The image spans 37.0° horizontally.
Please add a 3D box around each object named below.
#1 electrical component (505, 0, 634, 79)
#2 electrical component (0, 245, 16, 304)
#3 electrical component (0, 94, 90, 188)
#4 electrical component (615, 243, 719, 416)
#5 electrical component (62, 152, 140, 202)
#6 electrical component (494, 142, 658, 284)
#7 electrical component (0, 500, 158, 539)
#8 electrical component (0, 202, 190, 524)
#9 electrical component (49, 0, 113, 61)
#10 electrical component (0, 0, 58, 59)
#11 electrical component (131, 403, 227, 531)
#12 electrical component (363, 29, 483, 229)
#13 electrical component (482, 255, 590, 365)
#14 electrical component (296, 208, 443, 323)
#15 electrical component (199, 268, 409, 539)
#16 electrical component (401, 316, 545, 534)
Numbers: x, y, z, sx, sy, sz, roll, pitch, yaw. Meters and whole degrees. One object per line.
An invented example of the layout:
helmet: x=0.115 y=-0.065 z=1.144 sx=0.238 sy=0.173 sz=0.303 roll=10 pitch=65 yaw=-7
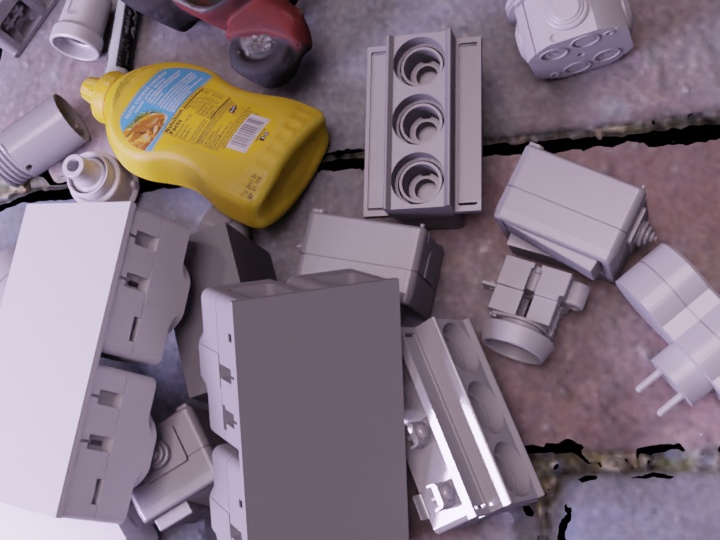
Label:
electrical component: x=0.140 y=-0.165 z=0.712 sx=0.080 sy=0.080 sz=0.051 roll=-15 pitch=77 yaw=12
electrical component: x=-0.291 y=0.026 z=0.804 sx=0.138 sy=0.052 sz=0.073 roll=-41 pitch=69 yaw=3
electrical component: x=-0.255 y=-0.095 z=0.829 sx=0.081 sy=0.043 sz=0.043 roll=-33 pitch=70 yaw=6
electrical component: x=0.203 y=0.057 z=0.652 sx=0.074 sy=0.052 sz=0.138 roll=-41 pitch=70 yaw=4
electrical component: x=-0.196 y=-0.067 z=0.795 sx=0.048 sy=0.062 sz=0.048 roll=-4 pitch=75 yaw=15
electrical component: x=0.140 y=-0.030 z=0.686 sx=0.096 sy=0.062 sz=0.061 roll=25 pitch=85 yaw=20
electrical component: x=-0.235 y=0.142 z=0.754 sx=0.105 sy=0.060 sz=0.186 roll=-38 pitch=69 yaw=4
electrical component: x=-0.176 y=0.056 z=0.674 sx=0.105 sy=0.060 sz=0.186 roll=2 pitch=76 yaw=39
electrical component: x=-0.218 y=-0.194 z=0.846 sx=0.040 sy=0.040 sz=0.046 roll=8 pitch=73 yaw=18
electrical component: x=-0.331 y=-0.271 z=0.886 sx=0.186 sy=0.060 sz=0.105 roll=33 pitch=87 yaw=21
electrical component: x=-0.112 y=0.131 z=0.702 sx=0.062 sy=0.096 sz=0.061 roll=-32 pitch=71 yaw=7
electrical component: x=0.046 y=-0.092 z=0.729 sx=0.079 sy=0.063 sz=0.121 roll=-2 pitch=76 yaw=16
electrical component: x=0.107 y=0.027 z=0.691 sx=0.066 sy=0.048 sz=0.055 roll=18 pitch=74 yaw=20
electrical component: x=0.000 y=0.000 z=0.720 sx=0.096 sy=0.062 sz=0.061 roll=9 pitch=79 yaw=18
electrical component: x=-0.033 y=0.099 z=0.650 sx=0.105 sy=0.060 sz=0.186 roll=-8 pitch=101 yaw=-27
electrical component: x=0.057 y=0.098 z=0.677 sx=0.063 sy=0.079 sz=0.121 roll=-33 pitch=68 yaw=30
